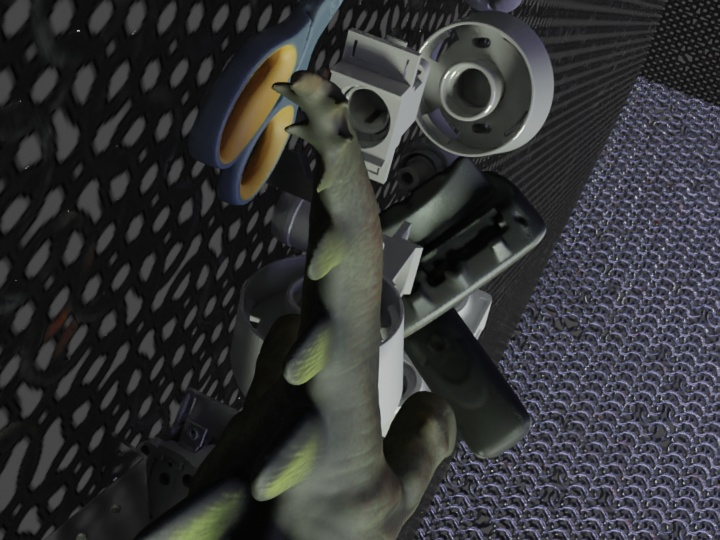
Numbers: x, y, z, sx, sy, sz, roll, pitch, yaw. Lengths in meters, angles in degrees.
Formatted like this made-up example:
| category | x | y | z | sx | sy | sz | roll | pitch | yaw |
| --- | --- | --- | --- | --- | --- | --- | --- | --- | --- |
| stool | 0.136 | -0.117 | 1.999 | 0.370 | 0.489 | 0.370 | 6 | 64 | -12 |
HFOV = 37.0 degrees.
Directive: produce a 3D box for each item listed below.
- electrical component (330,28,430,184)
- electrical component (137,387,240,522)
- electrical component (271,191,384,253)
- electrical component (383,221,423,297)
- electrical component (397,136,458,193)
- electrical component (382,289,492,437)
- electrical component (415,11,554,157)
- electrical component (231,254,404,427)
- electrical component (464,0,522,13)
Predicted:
| category | x | y | z | sx | sy | sz | roll | pitch | yaw |
| --- | --- | --- | --- | --- | --- | --- | --- | --- | --- |
| electrical component | 0.009 | -0.096 | 0.606 | 0.063 | 0.042 | 0.081 | -51 | 162 | -54 |
| electrical component | -0.093 | 0.109 | 0.567 | 0.081 | 0.042 | 0.064 | -69 | 164 | 12 |
| electrical component | -0.016 | -0.022 | 0.590 | 0.035 | 0.061 | 0.035 | -60 | 166 | -25 |
| electrical component | 0.000 | 0.000 | 0.695 | 0.081 | 0.064 | 0.042 | -52 | 162 | -47 |
| electrical component | 0.049 | -0.074 | 0.808 | 0.062 | 0.048 | 0.048 | -30 | 143 | -57 |
| electrical component | 0.048 | 0.073 | 0.968 | 0.150 | 0.089 | 0.061 | -58 | 166 | -30 |
| electrical component | 0.083 | -0.126 | 0.736 | 0.064 | 0.099 | 0.099 | -30 | 143 | -59 |
| electrical component | -0.022 | 0.039 | 0.598 | 0.099 | 0.099 | 0.064 | -52 | 155 | -48 |
| electrical component | 0.098 | -0.213 | 0.752 | 0.048 | 0.048 | 0.062 | 96 | 16 | -56 |
